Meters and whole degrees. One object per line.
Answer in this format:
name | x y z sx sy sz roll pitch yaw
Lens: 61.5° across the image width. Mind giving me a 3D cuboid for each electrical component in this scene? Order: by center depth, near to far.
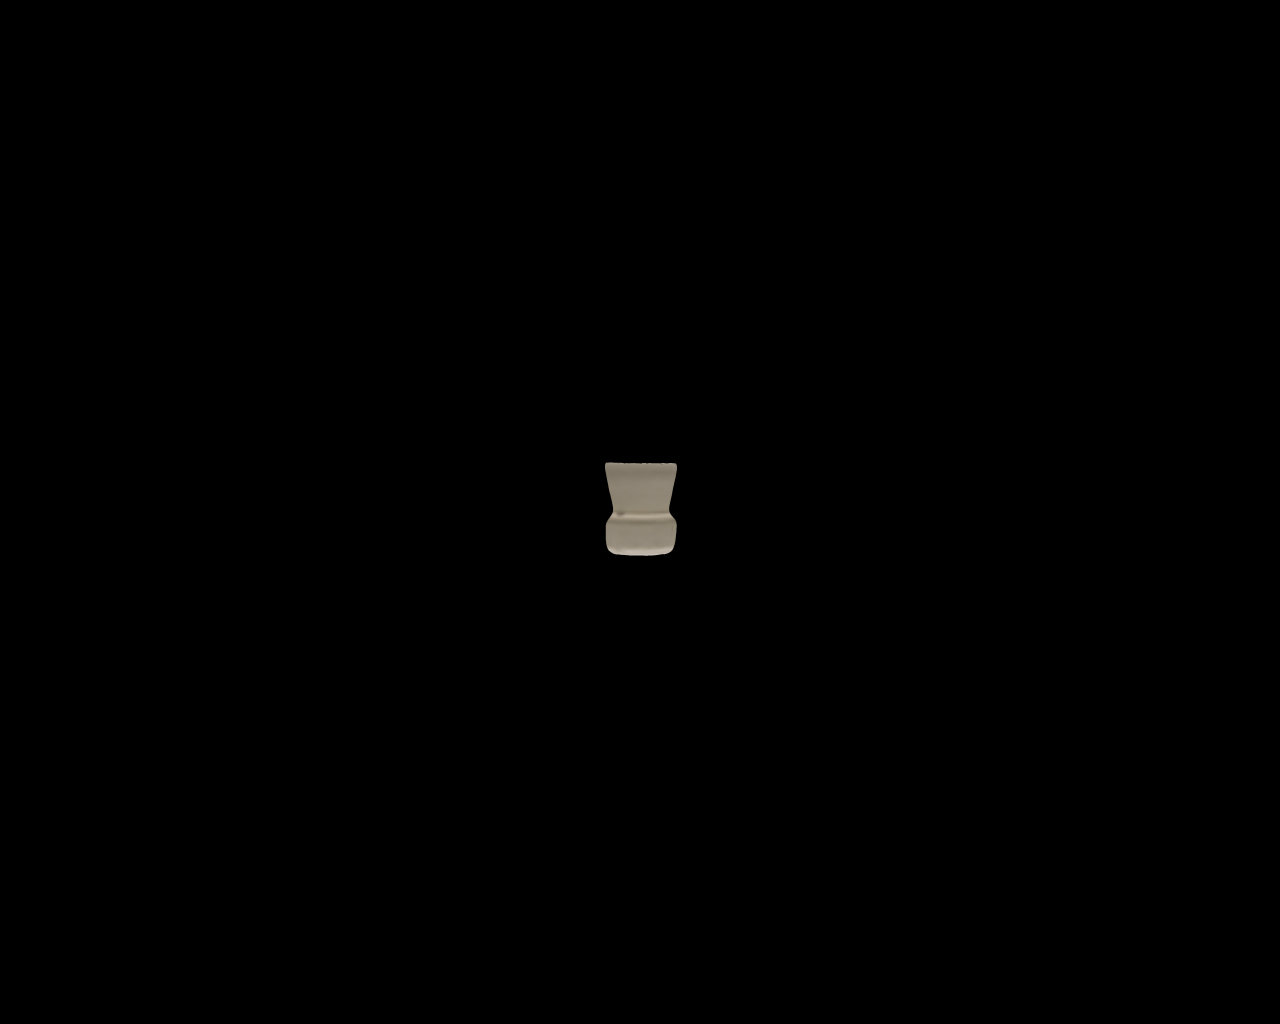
electrical component | 0.001 -0.003 0.650 0.045 0.055 0.045 0 2 0
